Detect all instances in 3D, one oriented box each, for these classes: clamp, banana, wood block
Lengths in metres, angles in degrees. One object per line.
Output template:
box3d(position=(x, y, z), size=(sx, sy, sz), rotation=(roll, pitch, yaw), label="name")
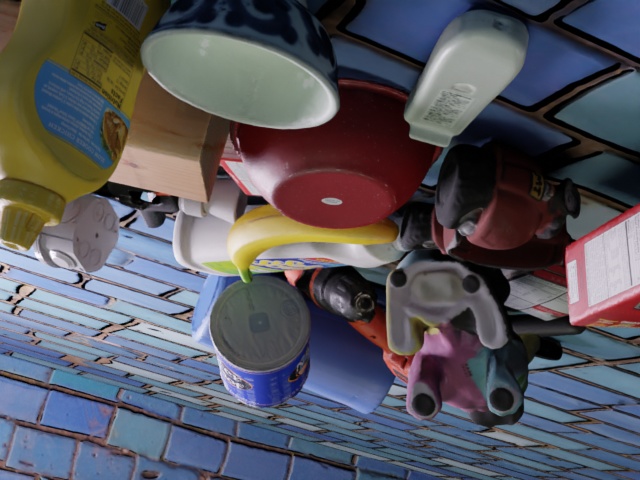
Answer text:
box3d(position=(0.193, 0.101, 1.210), size=(0.210, 0.036, 0.164), rotation=(7, 162, -2), label="clamp")
box3d(position=(-0.021, -0.007, 0.929), size=(0.198, 0.037, 0.069), rotation=(-15, 140, 45), label="banana")
box3d(position=(-0.171, -0.102, 0.769), size=(0.206, 0.090, 0.091), rotation=(13, 163, 3), label="wood block")
box3d(position=(-0.188, -0.052, 1.038), size=(0.120, 0.039, 0.172), rotation=(17, 164, -20), label="clamp")

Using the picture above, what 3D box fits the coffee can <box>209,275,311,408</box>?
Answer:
box3d(position=(-0.061, 0.111, 1.133), size=(0.103, 0.102, 0.140), rotation=(12, 156, 5), label="coffee can")

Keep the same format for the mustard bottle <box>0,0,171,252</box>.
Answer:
box3d(position=(-0.150, -0.085, 0.627), size=(0.058, 0.191, 0.096), rotation=(4, 161, 29), label="mustard bottle")

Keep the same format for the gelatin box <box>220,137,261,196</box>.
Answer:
box3d(position=(-0.032, -0.062, 0.892), size=(0.089, 0.030, 0.073), rotation=(5, 161, 20), label="gelatin box")

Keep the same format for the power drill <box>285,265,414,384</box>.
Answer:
box3d(position=(0.058, 0.084, 1.105), size=(0.187, 0.057, 0.185), rotation=(43, 176, -22), label="power drill")

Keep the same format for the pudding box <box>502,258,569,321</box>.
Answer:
box3d(position=(0.210, 0.040, 1.015), size=(0.090, 0.039, 0.114), rotation=(21, 160, -14), label="pudding box")

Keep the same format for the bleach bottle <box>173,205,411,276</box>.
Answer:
box3d(position=(-0.018, -0.003, 1.010), size=(0.251, 0.068, 0.102), rotation=(-3, 167, 39), label="bleach bottle")

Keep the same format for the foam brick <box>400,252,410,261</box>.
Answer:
box3d(position=(0.121, 0.044, 1.075), size=(0.078, 0.051, 0.053), rotation=(18, 163, -13), label="foam brick")

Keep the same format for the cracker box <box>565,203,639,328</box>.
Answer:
box3d(position=(0.289, 0.007, 0.724), size=(0.164, 0.072, 0.214), rotation=(3, 162, -15), label="cracker box")

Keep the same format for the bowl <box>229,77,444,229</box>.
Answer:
box3d(position=(0.011, -0.052, 0.784), size=(0.162, 0.055, 0.162), rotation=(3, 154, 1), label="bowl")

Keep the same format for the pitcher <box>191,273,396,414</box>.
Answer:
box3d(position=(-0.022, 0.103, 1.284), size=(0.242, 0.149, 0.145), rotation=(22, 177, -15), label="pitcher")
